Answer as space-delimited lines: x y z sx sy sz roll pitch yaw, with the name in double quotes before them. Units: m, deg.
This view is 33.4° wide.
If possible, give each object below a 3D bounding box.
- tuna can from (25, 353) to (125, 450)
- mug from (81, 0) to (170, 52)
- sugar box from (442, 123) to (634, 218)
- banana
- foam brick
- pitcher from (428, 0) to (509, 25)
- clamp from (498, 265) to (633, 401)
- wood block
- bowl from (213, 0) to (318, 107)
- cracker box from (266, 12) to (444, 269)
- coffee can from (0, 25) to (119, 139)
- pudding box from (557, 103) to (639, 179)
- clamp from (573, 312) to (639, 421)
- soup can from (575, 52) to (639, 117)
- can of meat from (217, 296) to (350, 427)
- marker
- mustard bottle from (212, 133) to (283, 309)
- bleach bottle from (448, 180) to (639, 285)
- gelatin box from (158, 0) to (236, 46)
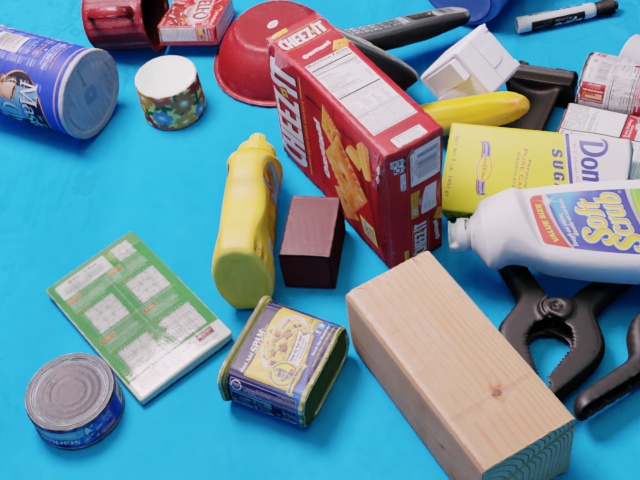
"tuna can" -0.225 0.146 0.978 0.086 0.034 0.086 -5 50 5
"mug" -0.238 -0.269 1.277 0.081 0.093 0.117 -1 12 14
"sugar box" 0.211 -0.059 1.045 0.176 0.048 0.093 7 82 21
"banana" 0.138 -0.127 1.108 0.198 0.037 0.069 -5 13 37
"foam brick" -0.007 0.001 1.051 0.051 0.053 0.078 2 51 11
"pitcher" 0.222 -0.378 1.265 0.145 0.149 0.242 17 60 33
"clamp" 0.224 0.067 0.971 0.165 0.036 0.210 2 48 12
"wood block" 0.114 0.119 0.911 0.090 0.090 0.206 -27 52 -14
"bowl" -0.050 -0.230 1.247 0.162 0.055 0.162 -4 50 5
"cracker box" 0.033 -0.097 1.053 0.072 0.164 0.214 -29 53 -17
"coffee can" -0.316 -0.181 1.217 0.140 0.103 0.102 17 55 22
"pudding box" 0.293 -0.088 1.086 0.114 0.039 0.090 15 57 22
"clamp" 0.289 0.108 0.925 0.120 0.039 0.171 14 49 10
"soup can" 0.326 -0.155 1.117 0.102 0.068 0.068 16 55 21
"can of meat" -0.031 0.110 0.963 0.084 0.057 0.102 18 56 19
"marker" 0.288 -0.262 1.242 0.121 0.020 0.020 -12 50 -1
"mustard bottle" -0.068 -0.033 1.060 0.058 0.096 0.191 -3 50 8
"bleach bottle" 0.243 -0.002 0.962 0.251 0.068 0.102 -3 69 9
"gelatin box" -0.149 -0.270 1.300 0.073 0.030 0.089 2 39 12
